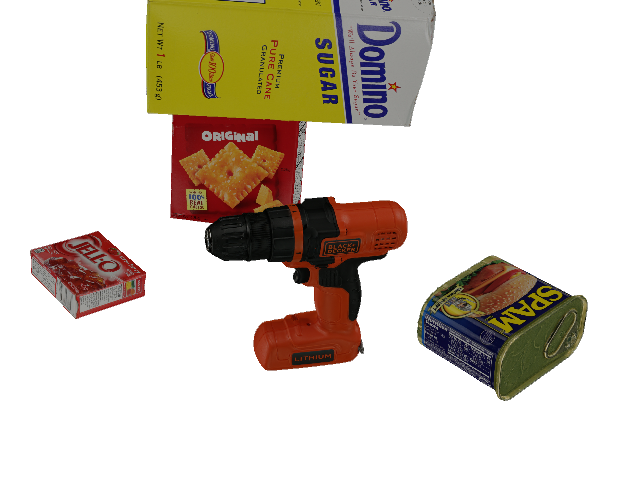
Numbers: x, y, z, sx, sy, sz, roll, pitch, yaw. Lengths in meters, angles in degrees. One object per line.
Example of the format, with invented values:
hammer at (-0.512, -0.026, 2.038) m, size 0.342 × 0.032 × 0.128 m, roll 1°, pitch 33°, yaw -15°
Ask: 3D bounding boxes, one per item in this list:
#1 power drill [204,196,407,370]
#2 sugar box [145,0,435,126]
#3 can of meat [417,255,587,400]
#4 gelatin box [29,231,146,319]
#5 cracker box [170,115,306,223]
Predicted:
power drill at (-0.019, 0.042, 0.997) m, size 0.184 × 0.188 × 0.057 m, roll -4°, pitch 46°, yaw -13°
sugar box at (-0.021, -0.121, 0.679) m, size 0.176 × 0.048 × 0.093 m, roll 4°, pitch -40°, yaw -5°
can of meat at (0.135, 0.062, 0.804) m, size 0.101 × 0.057 × 0.084 m, roll -27°, pitch 41°, yaw -34°
gelatin box at (-0.215, 0.029, 0.986) m, size 0.073 × 0.030 × 0.089 m, roll -18°, pitch 40°, yaw -36°
cracker box at (-0.104, -0.125, 1.364) m, size 0.164 × 0.214 × 0.072 m, roll 8°, pitch 24°, yaw 7°
